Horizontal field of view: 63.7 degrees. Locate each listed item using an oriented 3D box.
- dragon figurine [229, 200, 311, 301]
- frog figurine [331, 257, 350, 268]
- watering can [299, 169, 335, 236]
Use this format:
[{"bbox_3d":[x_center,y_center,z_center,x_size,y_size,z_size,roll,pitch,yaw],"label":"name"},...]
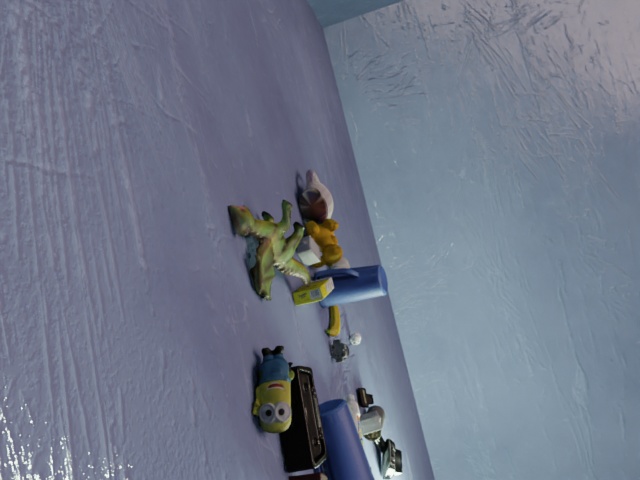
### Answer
[{"bbox_3d":[-0.125,0.053,1.362,0.402,0.122,0.248,65,34,-32],"label":"dragon figurine"},{"bbox_3d":[0.083,0.136,2.101,0.137,0.122,0.161,14,16,-49],"label":"frog figurine"},{"bbox_3d":[0.006,-0.099,1.973,0.227,0.103,0.345,-53,126,-72],"label":"watering can"}]
